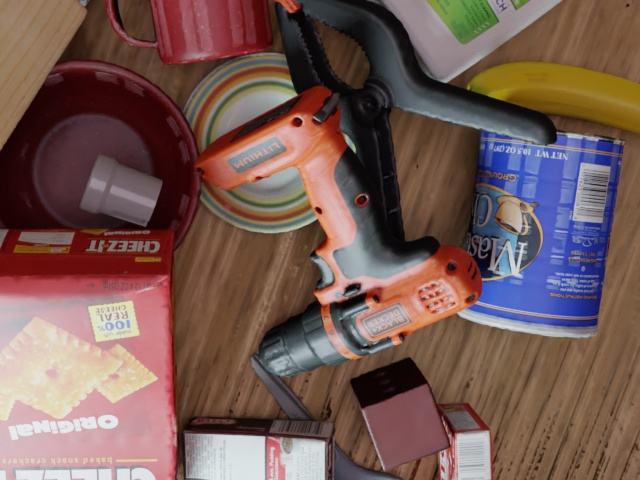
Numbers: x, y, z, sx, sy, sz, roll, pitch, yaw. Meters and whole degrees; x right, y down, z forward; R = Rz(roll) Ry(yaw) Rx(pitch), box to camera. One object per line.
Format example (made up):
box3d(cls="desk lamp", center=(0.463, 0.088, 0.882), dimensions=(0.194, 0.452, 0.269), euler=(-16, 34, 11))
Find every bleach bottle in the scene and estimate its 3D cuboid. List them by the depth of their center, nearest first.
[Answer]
box3d(cls="bleach bottle", center=(0.154, -0.221, 0.770), dimensions=(0.251, 0.068, 0.102), euler=(-38, 98, -3))

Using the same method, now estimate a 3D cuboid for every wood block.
box3d(cls="wood block", center=(-0.251, -0.095, 0.679), dimensions=(0.090, 0.091, 0.206), euler=(47, 61, -45))

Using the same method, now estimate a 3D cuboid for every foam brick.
box3d(cls="foam brick", center=(0.058, 0.128, 0.790), dimensions=(0.053, 0.078, 0.051), euler=(-20, 99, -3))

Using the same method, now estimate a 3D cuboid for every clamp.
box3d(cls="clamp", center=(0.039, -0.089, 0.747), dimensions=(0.210, 0.036, 0.165), euler=(44, 123, 6))

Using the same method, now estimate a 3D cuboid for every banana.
box3d(cls="banana", center=(0.187, -0.100, 0.785), dimensions=(0.197, 0.069, 0.037), euler=(4, 138, -13))

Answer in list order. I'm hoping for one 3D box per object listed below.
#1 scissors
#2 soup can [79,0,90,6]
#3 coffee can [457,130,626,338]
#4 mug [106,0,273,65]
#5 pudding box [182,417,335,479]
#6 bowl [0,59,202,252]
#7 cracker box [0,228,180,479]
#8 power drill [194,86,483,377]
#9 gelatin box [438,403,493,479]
box3d(cls="scissors", center=(-0.001, 0.183, 0.822), dimensions=(0.201, 0.016, 0.096), euler=(38, 92, -7))
box3d(cls="soup can", center=(-0.160, -0.219, 0.738), dimensions=(0.068, 0.068, 0.102), euler=(40, 92, -8))
box3d(cls="coffee can", center=(0.159, -0.009, 0.772), dimensions=(0.102, 0.103, 0.140), euler=(6, 95, -6))
box3d(cls="mug", center=(-0.089, -0.165, 0.738), dimensions=(0.117, 0.093, 0.081), euler=(-11, 102, -13))
box3d(cls="pudding box", center=(-0.046, 0.182, 0.799), dimensions=(0.113, 0.039, 0.090), euler=(2, 98, 8))
box3d(cls="bowl", center=(-0.165, -0.046, 0.762), dimensions=(0.162, 0.055, 0.162), euler=(-1, 96, -5))
box3d(cls="cracker box", center=(-0.180, 0.099, 0.734), dimensions=(0.164, 0.072, 0.214), euler=(1, 118, -5))
box3d(cls="power drill", center=(-0.005, 0.001, 0.747), dimensions=(0.185, 0.057, 0.187), euler=(-26, 108, 26))
box3d(cls="gelatin box", center=(0.108, 0.175, 0.802), dimensions=(0.030, 0.073, 0.089), euler=(-3, 97, -4))
